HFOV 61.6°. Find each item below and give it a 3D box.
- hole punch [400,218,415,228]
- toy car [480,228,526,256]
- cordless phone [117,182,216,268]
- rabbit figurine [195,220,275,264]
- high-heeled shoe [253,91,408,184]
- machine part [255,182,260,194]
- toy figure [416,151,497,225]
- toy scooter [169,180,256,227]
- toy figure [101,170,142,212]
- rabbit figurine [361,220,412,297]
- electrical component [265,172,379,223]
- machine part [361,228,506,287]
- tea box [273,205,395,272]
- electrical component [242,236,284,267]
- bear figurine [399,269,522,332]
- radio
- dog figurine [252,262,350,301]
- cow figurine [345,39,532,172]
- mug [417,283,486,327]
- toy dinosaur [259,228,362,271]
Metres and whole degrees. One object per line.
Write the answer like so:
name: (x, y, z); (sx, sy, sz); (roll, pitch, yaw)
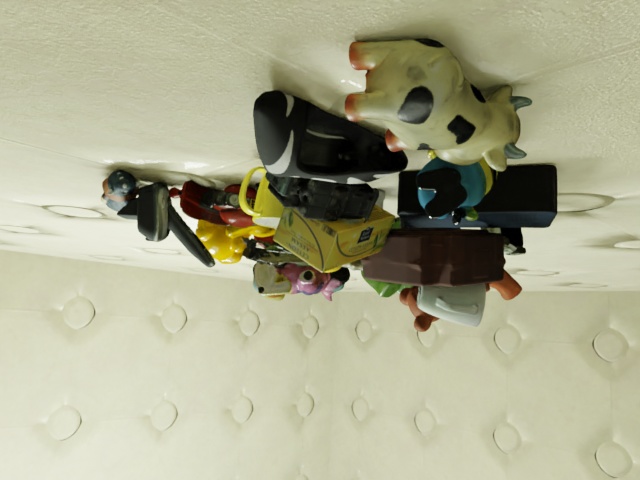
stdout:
hole punch: (0.226, -0.008, 1.073); (0.092, 0.115, 0.142); (-13, 163, 35)
toy car: (0.369, -0.014, 1.081); (0.056, 0.073, 0.201); (-7, 166, 34)
cordless phone: (-0.260, -0.012, 0.965); (0.184, 0.089, 0.146); (48, 177, -8)
rabbit figurine: (-0.166, -0.036, 1.128); (0.173, 0.122, 0.162); (-11, 160, 5)
high-heeled shoe: (0.021, -0.107, 0.602); (0.145, 0.086, 0.248); (6, -179, 12)
machine part: (-0.043, -0.066, 0.917); (0.139, 0.084, 0.039); (-1, -156, -15)
toy figure: (0.166, -0.069, 0.649); (0.089, 0.082, 0.180); (9, -165, 17)
toy scooter: (-0.190, -0.069, 0.966); (0.184, 0.075, 0.135); (4, 170, 28)
toy figure: (-0.354, -0.088, 0.950); (0.058, 0.064, 0.154); (44, 156, -8)
rabbit figurine: (0.168, 0.020, 1.200); (0.121, 0.170, 0.159); (5, -149, -41)
electrical component: (-0.004, -0.075, 0.729); (0.134, 0.058, 0.115); (4, -153, -36)
machine part: (0.186, 0.023, 0.898); (0.201, 0.087, 0.202); (-2, -178, -37)
tea box: (0.025, -0.018, 0.788); (0.098, 0.068, 0.169); (34, -154, 27)
electrical component: (-0.112, 0.023, 1.066); (0.078, 0.045, 0.102); (12, 180, 36)
bear figurine: (0.263, 0.099, 1.036); (0.131, 0.196, 0.120); (33, -162, -36)
radio: (0.246, -0.062, 0.841); (0.230, 0.073, 0.131); (2, 172, 22)
dog figurine: (-0.035, 0.089, 1.241); (0.192, 0.108, 0.219); (-19, 157, 13)
cow figurine: (0.119, -0.121, 0.503); (0.127, 0.085, 0.194); (5, 172, 32)
mug: (0.222, 0.105, 0.917); (0.107, 0.080, 0.109); (8, -166, 7)
toy dinosaur: (-0.002, -0.003, 1.021); (0.199, 0.105, 0.471); (6, -172, 5)
